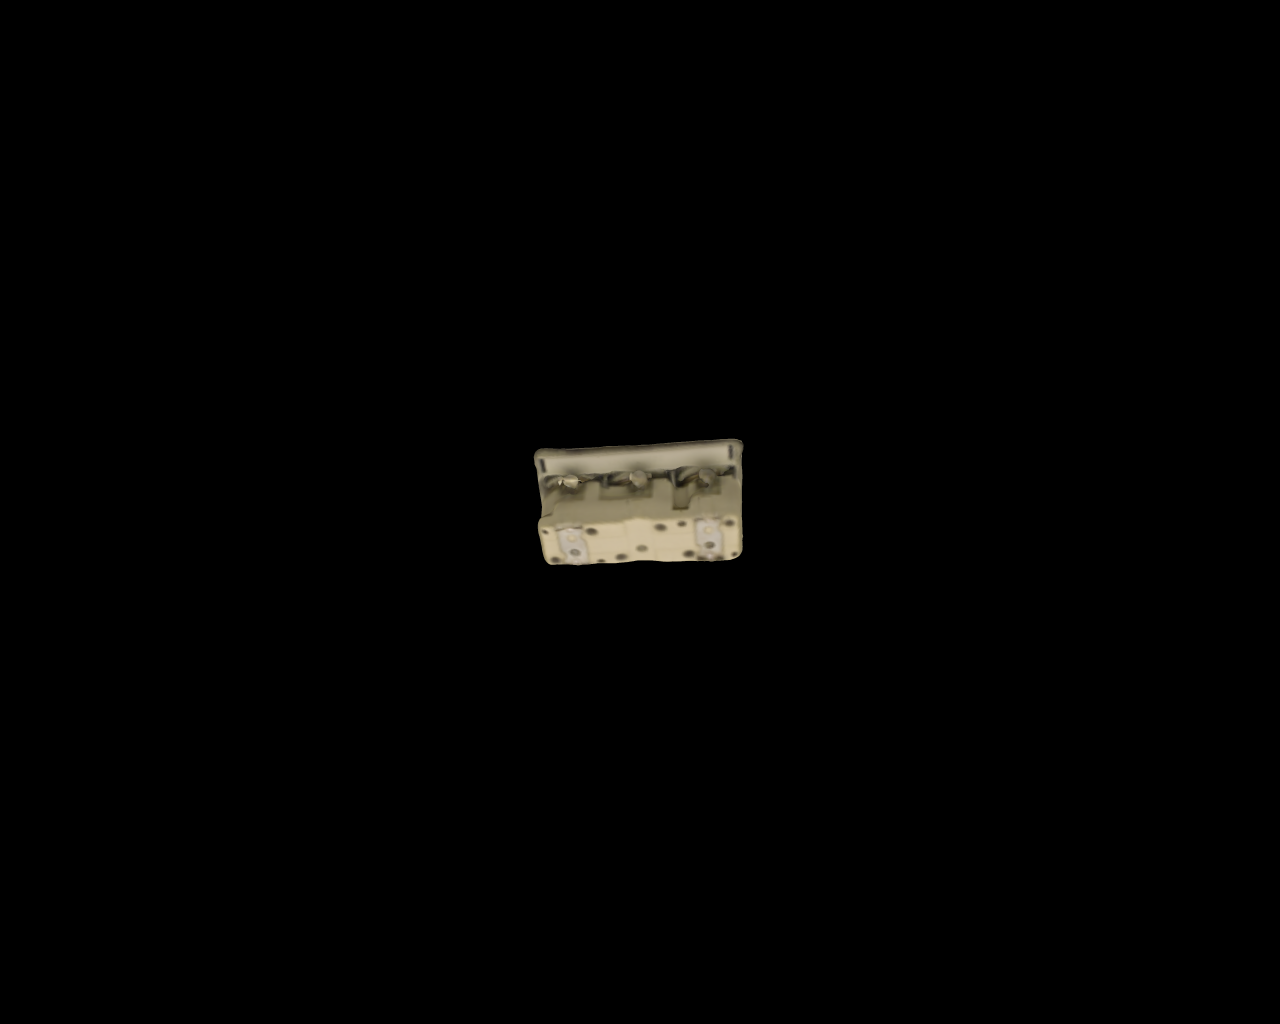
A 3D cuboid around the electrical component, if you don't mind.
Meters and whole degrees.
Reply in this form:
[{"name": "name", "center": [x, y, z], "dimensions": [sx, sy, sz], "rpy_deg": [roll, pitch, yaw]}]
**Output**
[{"name": "electrical component", "center": [0.001, -0.003, 0.650], "dimensions": [0.121, 0.063, 0.078], "rpy_deg": [-2, -43, 2]}]
